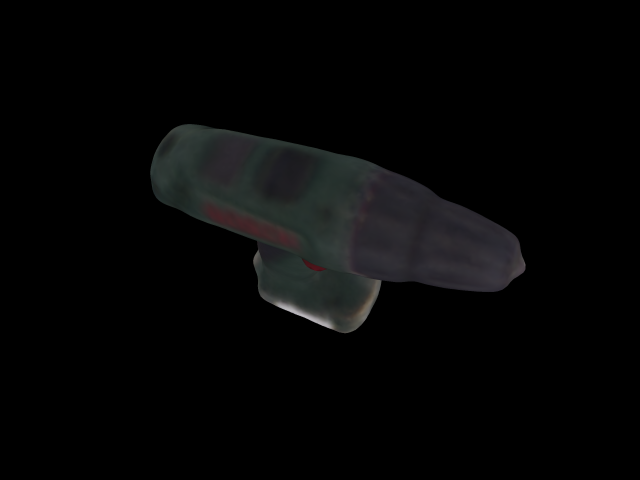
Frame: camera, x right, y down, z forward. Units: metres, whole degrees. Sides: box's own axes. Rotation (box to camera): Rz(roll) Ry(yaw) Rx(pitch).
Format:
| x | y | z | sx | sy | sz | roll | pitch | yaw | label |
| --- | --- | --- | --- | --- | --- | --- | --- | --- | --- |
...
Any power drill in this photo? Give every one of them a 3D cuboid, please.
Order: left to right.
| x | y | z | sx | sy | sz | roll | pitch | yaw | label |
| --- | --- | --- | --- | --- | --- | --- | --- | --- | --- |
| 0.004 | 0.001 | 0.400 | 0.229 | 0.208 | 0.076 | 21 | 72 | 7 | power drill |
